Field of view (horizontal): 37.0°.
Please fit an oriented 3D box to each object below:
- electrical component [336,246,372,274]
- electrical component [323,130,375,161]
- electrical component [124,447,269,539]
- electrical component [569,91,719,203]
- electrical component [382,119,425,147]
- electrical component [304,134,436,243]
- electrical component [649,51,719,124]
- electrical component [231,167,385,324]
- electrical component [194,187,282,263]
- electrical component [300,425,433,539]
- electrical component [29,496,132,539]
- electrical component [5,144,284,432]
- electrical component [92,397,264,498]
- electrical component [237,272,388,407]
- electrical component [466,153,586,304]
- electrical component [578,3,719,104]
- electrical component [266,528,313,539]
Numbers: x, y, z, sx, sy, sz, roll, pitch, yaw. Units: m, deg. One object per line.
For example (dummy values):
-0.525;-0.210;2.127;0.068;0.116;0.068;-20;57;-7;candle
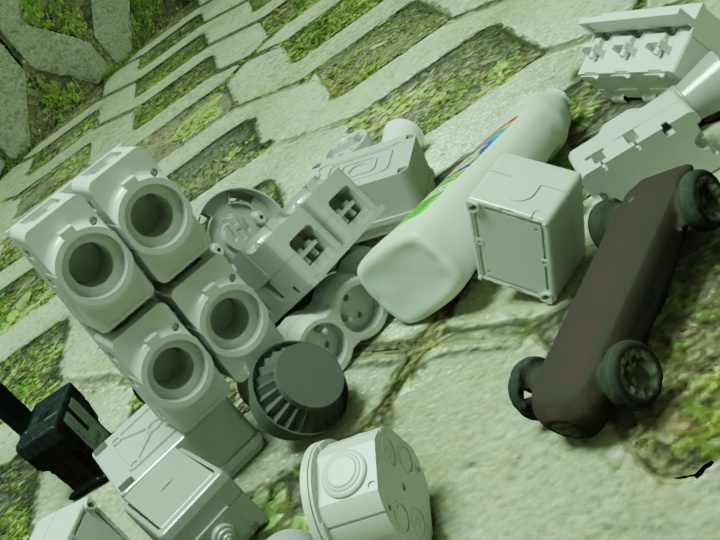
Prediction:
0.000;0.000;0.922;0.048;0.048;0.062;-37;16;1;electrical component
-0.003;-0.112;1.130;0.055;0.047;0.055;-31;24;15;electrical component
-0.115;0.169;0.748;0.061;0.061;0.096;-46;24;-19;electrical component
0.202;-0.081;0.772;0.089;0.050;0.055;-32;24;14;electrical component
0.036;-0.117;1.095;0.044;0.044;0.065;-18;34;38;electrical component
0.009;-0.072;1.000;0.113;0.057;0.078;-15;30;20;electrical component
0.248;-0.127;0.805;0.065;0.044;0.044;-36;22;15;electrical component
-0.070;-0.003;0.915;0.105;0.060;0.186;-49;4;-37;electrical component
-0.126;-0.035;1.107;0.099;0.099;0.064;-47;19;-21;electrical component
0.004;0.133;0.623;0.051;0.080;0.080;-22;27;21;electrical component
-0.213;0.219;0.794;0.061;0.061;0.096;-28;25;22;electrical component
-0.150;0.014;0.782;0.105;0.186;0.060;-42;23;-19;electrical component
-0.145;0.141;0.850;0.109;0.056;0.109;-43;24;-14;electrical component
-0.045;0.057;0.867;0.138;0.052;0.074;-46;24;-18;electrical component
0.119;-0.027;0.745;0.062;0.096;0.061;20;55;29;electrical component
0.238;-0.174;0.877;0.063;0.079;0.121;-64;27;-4;electrical component
-0.037;0.186;0.630;0.040;0.040;0.078;-36;24;3;electrical component
